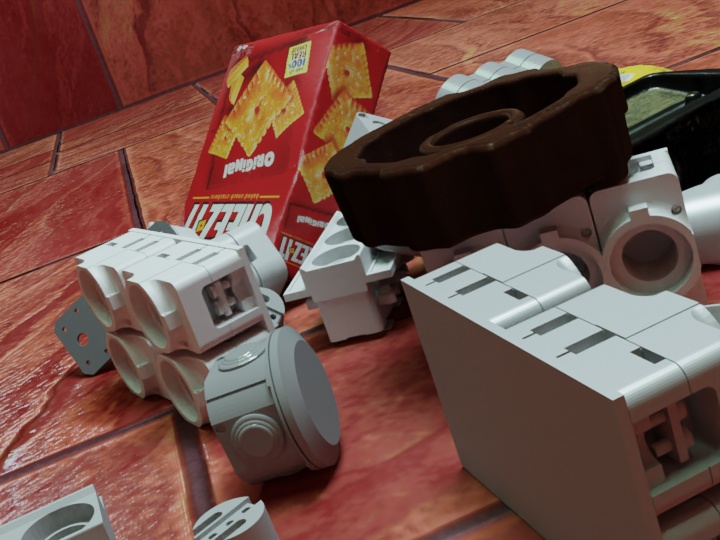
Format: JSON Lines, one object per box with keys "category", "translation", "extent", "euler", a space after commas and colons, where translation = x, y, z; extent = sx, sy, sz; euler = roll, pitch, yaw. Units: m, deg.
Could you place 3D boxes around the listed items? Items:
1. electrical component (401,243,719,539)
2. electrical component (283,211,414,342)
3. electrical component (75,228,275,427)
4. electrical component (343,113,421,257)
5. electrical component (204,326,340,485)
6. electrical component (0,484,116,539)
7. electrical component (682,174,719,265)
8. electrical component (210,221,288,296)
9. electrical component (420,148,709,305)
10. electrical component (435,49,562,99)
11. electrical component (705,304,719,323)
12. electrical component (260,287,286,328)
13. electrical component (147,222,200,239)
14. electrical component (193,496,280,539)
{"category": "electrical component", "translation": [0.093, 0.059, 0.452], "extent": [0.060, 0.105, 0.186], "euler": [-23, 18, -14]}
{"category": "electrical component", "translation": [0.000, 0.000, 0.790], "extent": [0.079, 0.063, 0.121], "euler": [-14, 19, 17]}
{"category": "electrical component", "translation": [-0.129, 0.037, 0.745], "extent": [0.060, 0.105, 0.186], "euler": [-29, 20, -27]}
{"category": "electrical component", "translation": [0.034, -0.060, 0.777], "extent": [0.078, 0.057, 0.113], "euler": [10, 27, -26]}
{"category": "electrical component", "translation": [-0.046, 0.075, 0.592], "extent": [0.051, 0.080, 0.080], "euler": [-21, 17, 12]}
{"category": "electrical component", "translation": [-0.166, 0.159, 0.493], "extent": [0.121, 0.063, 0.079], "euler": [-23, 18, -13]}
{"category": "electrical component", "translation": [0.237, -0.038, 0.691], "extent": [0.077, 0.044, 0.079], "euler": [-13, 19, 18]}
{"category": "electrical component", "translation": [-0.100, 0.013, 0.812], "extent": [0.059, 0.053, 0.095], "euler": [-29, -16, -28]}
{"category": "electrical component", "translation": [0.119, -0.004, 0.636], "extent": [0.150, 0.089, 0.061], "euler": [-14, 18, 15]}
{"category": "electrical component", "translation": [0.137, -0.149, 0.947], "extent": [0.138, 0.052, 0.074], "euler": [-28, 42, -36]}
{"category": "electrical component", "translation": [0.177, 0.049, 0.464], "extent": [0.099, 0.064, 0.099], "euler": [-17, 18, 6]}
{"category": "electrical component", "translation": [-0.072, 0.038, 0.759], "extent": [0.040, 0.040, 0.046], "euler": [-26, -21, -19]}
{"category": "electrical component", "translation": [-0.179, 0.004, 0.887], "extent": [0.076, 0.083, 0.047], "euler": [9, 9, -20]}
{"category": "electrical component", "translation": [-0.051, 0.131, 0.484], "extent": [0.040, 0.046, 0.040], "euler": [-17, 18, 6]}
